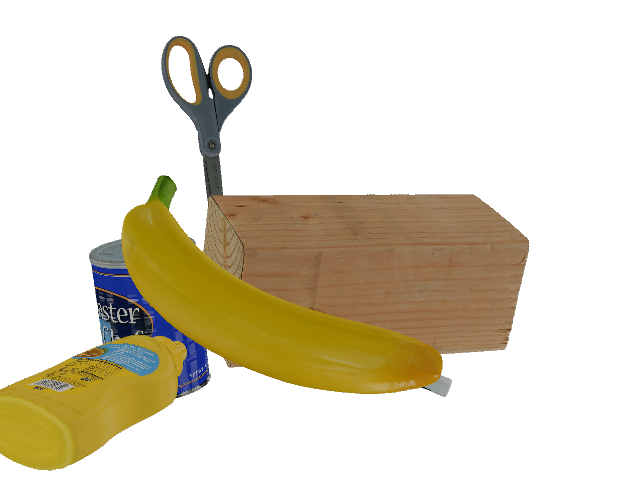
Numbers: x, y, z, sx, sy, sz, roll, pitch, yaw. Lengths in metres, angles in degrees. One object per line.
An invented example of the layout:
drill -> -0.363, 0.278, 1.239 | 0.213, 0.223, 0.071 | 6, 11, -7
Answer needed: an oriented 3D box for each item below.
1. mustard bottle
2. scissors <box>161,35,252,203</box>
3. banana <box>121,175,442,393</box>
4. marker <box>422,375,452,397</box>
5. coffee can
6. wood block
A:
mustard bottle -> -0.172, 0.119, 0.860 | 0.096, 0.058, 0.191 | 6, 17, 30
scissors -> -0.089, -0.100, 1.002 | 0.096, 0.202, 0.016 | -20, -2, -25
banana -> -0.036, 0.028, 0.523 | 0.198, 0.069, 0.037 | 33, -26, 27
marker -> 0.070, 0.123, 1.051 | 0.121, 0.020, 0.020 | 21, 5, 14
coffee can -> -0.166, 0.074, 1.045 | 0.103, 0.140, 0.103 | -5, 14, 1
wood block -> 0.028, 0.024, 0.747 | 0.205, 0.091, 0.090 | -1, 25, -21
